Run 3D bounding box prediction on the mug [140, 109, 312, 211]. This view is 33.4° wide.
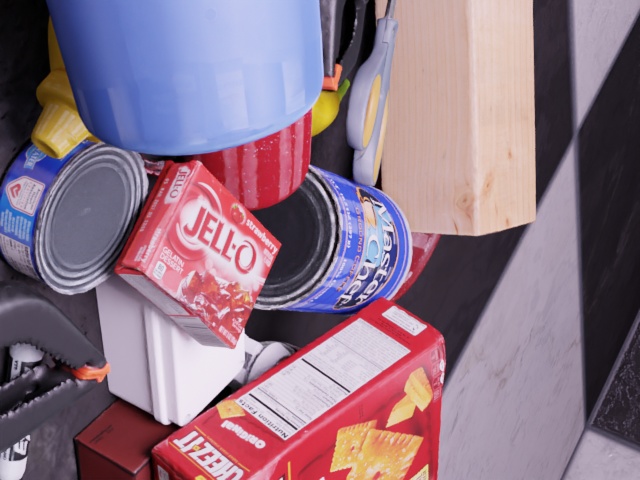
[{"bbox_3d":[-0.056,-0.067,0.623,0.117,0.093,0.081,-21,145,-16],"label":"mug"}]

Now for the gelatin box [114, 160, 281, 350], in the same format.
[{"bbox_3d":[-0.067,0.009,0.602,0.089,0.030,0.073,48,56,-43],"label":"gelatin box"}]

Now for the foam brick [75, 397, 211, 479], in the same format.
[{"bbox_3d":[-0.115,0.136,0.703,0.078,0.053,0.051,-41,145,-43],"label":"foam brick"}]

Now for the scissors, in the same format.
[{"bbox_3d":[0.041,-0.138,0.726,0.096,0.016,0.202,8,89,-78],"label":"scissors"}]

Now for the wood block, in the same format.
[{"bbox_3d":[0.105,-0.113,0.813,0.090,0.091,0.206,-12,102,-49],"label":"wood block"}]

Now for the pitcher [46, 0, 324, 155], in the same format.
[{"bbox_3d":[-0.052,-0.162,0.412,0.144,0.149,0.243,-37,131,-41],"label":"pitcher"}]

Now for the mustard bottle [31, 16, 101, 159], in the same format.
[{"bbox_3d":[-0.084,-0.119,0.544,0.191,0.058,0.096,-57,147,-21],"label":"mustard bottle"}]

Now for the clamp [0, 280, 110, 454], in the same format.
[{"bbox_3d":[-0.181,0.055,0.500,0.209,0.036,0.165,-7,117,-54],"label":"clamp"}]

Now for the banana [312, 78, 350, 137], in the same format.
[{"bbox_3d":[-0.026,-0.113,0.703,0.197,0.037,0.069,43,50,-66],"label":"banana"}]

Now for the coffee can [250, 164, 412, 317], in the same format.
[{"bbox_3d":[-0.005,0.001,0.755,0.140,0.103,0.103,13,98,-65],"label":"coffee can"}]

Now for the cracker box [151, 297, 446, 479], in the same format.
[{"bbox_3d":[-0.005,0.162,0.739,0.213,0.072,0.164,-31,135,-35],"label":"cracker box"}]

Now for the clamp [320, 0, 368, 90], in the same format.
[{"bbox_3d":[0.017,-0.169,0.707,0.120,0.039,0.171,41,59,-62],"label":"clamp"}]

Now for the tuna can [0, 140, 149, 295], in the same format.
[{"bbox_3d":[-0.131,-0.017,0.563,0.086,0.034,0.086,-46,148,-40],"label":"tuna can"}]

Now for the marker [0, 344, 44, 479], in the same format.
[{"bbox_3d":[-0.171,0.104,0.600,0.020,0.020,0.121,-21,128,-59],"label":"marker"}]

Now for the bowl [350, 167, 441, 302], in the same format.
[{"bbox_3d":[0.061,-0.027,0.926,0.161,0.055,0.162,-45,147,-41],"label":"bowl"}]

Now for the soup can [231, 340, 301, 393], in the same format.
[{"bbox_3d":[-0.022,0.121,0.865,0.068,0.069,0.102,-66,155,-3],"label":"soup can"}]
